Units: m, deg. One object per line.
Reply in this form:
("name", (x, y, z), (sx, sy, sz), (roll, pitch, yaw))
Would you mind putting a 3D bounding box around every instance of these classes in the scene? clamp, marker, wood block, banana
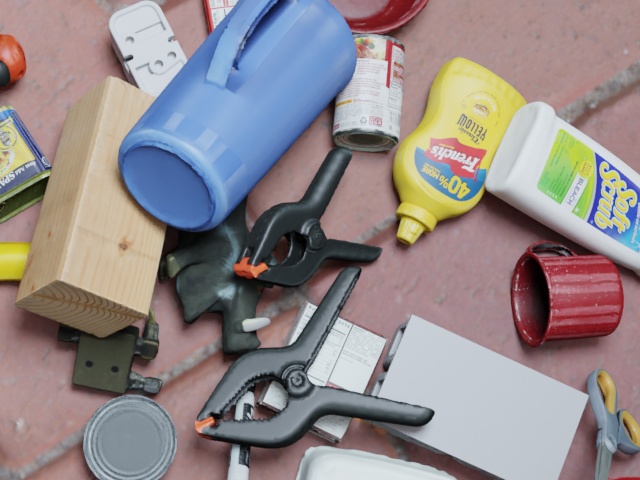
("clamp", (-0.011, 0.138, 0.973), (0.210, 0.036, 0.165), (-30, 69, -10))
("clamp", (-0.007, 0.001, 1.012), (0.171, 0.039, 0.120), (-40, 110, -31))
("marker", (-0.072, 0.172, 0.994), (0.020, 0.020, 0.121), (8, 51, -6))
("wood block", (-0.194, -0.030, 0.966), (0.090, 0.090, 0.206), (26, 58, -31))
("banana", (-0.300, 0.035, 1.008), (0.197, 0.037, 0.069), (-11, 97, -8))

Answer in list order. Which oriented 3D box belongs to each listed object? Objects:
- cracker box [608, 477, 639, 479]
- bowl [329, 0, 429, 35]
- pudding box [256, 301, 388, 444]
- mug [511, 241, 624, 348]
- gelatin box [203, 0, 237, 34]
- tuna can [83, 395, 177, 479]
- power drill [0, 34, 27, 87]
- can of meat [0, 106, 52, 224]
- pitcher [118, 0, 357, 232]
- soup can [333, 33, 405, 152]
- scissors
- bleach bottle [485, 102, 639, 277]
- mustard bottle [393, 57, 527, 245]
("cracker box", (0.239, 0.270, 0.941), (0.164, 0.214, 0.072), (-24, 82, -12))
("bowl", (0.038, -0.278, 1.099), (0.162, 0.055, 0.162), (1, 79, -7))
("pudding box", (0.002, 0.127, 1.027), (0.090, 0.039, 0.113), (26, 75, -2))
("mug", (0.241, 0.048, 1.054), (0.081, 0.093, 0.117), (-2, 47, -13))
("gelatin box", (-0.073, -0.234, 1.090), (0.089, 0.030, 0.073), (-9, 82, -8))
("tuna can", (-0.176, 0.188, 0.994), (0.086, 0.034, 0.086), (1, 79, -7))
("power drill", (-0.361, -0.116, 0.965), (0.184, 0.057, 0.188), (-17, 39, 0))
("can of meat", (-0.311, -0.067, 1.014), (0.102, 0.057, 0.084), (-33, 83, -13))
("pitcher", (-0.073, -0.128, 0.953), (0.149, 0.145, 0.242), (54, 46, -23))
("soup can", (0.049, -0.146, 1.069), (0.068, 0.068, 0.102), (6, 79, -7))
("scissors", (0.278, 0.198, 0.996), (0.016, 0.201, 0.096), (-33, 110, 27))
("bleach bottle", (0.292, -0.036, 1.067), (0.250, 0.068, 0.102), (27, 83, -16))
("mustard bottle", (0.127, -0.081, 1.071), (0.096, 0.058, 0.191), (32, 77, -14))
